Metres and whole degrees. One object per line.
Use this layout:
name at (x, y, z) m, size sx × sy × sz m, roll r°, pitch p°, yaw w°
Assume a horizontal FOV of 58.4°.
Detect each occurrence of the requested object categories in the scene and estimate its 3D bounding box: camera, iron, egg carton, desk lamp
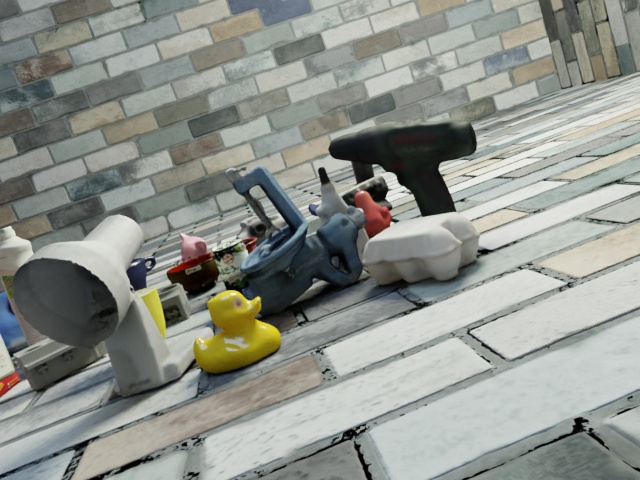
camera at (-0.133, -0.009, 1.299) m, size 0.143 × 0.101 × 0.136 m, roll -24°, pitch 11°, yaw -23°
iron at (-0.608, 0.146, 1.258) m, size 0.258 × 0.141 × 0.118 m, roll -22°, pitch 11°, yaw -12°
egg carton at (0.135, 0.012, 0.770) m, size 0.149 × 0.069 × 0.107 m, roll -9°, pitch 14°, yaw 45°
desk lamp at (-0.248, 0.082, 0.709) m, size 0.117 × 0.214 × 0.203 m, roll -17°, pitch 11°, yaw 15°

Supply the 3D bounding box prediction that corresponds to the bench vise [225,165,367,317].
bench vise at (-0.043, -0.020, 0.848) m, size 0.208 × 0.220 × 0.121 m, roll -26°, pitch 12°, yaw -31°

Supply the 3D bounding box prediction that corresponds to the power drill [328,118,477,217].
power drill at (0.142, -0.090, 0.900) m, size 0.229 × 0.208 × 0.076 m, roll -15°, pitch 11°, yaw 25°

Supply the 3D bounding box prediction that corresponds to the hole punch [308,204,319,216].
hole punch at (0.031, -0.046, 1.209) m, size 0.101 × 0.091 × 0.108 m, roll -20°, pitch 10°, yaw -1°

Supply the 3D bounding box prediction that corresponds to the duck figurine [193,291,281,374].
duck figurine at (-0.108, 0.105, 0.689) m, size 0.104 × 0.086 × 0.077 m, roll -20°, pitch 10°, yaw -1°

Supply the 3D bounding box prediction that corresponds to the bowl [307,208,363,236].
bowl at (0.010, 0.004, 1.035) m, size 0.167 × 0.075 × 0.167 m, roll -19°, pitch 10°, yaw 4°

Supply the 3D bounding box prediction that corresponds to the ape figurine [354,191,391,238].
ape figurine at (0.096, -0.054, 1.126) m, size 0.077 × 0.092 × 0.076 m, roll -17°, pitch 11°, yaw 16°

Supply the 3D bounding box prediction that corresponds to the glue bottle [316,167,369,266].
glue bottle at (0.028, -0.035, 0.924) m, size 0.078 × 0.173 × 0.037 m, roll -25°, pitch 12°, yaw -29°

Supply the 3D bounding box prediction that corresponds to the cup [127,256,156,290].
cup at (-0.418, 0.094, 1.303) m, size 0.118 × 0.095 × 0.091 m, roll -26°, pitch 12°, yaw -30°

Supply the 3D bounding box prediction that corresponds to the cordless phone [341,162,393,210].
cordless phone at (0.081, -0.138, 1.335) m, size 0.148 × 0.185 × 0.093 m, roll -29°, pitch 14°, yaw -41°

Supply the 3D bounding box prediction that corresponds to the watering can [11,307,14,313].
watering can at (-0.507, 0.108, 1.116) m, size 0.173 × 0.194 × 0.100 m, roll -25°, pitch 12°, yaw -26°

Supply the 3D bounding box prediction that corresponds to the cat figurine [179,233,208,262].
cat figurine at (-0.292, 0.033, 1.324) m, size 0.067 × 0.118 × 0.127 m, roll -24°, pitch 11°, yaw -21°
